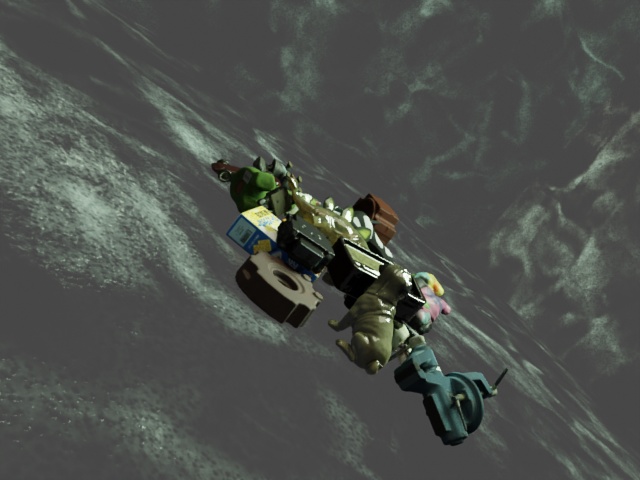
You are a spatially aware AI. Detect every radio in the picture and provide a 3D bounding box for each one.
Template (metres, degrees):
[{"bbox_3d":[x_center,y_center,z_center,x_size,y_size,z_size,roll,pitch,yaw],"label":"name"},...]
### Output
[{"bbox_3d":[0.127,0.092,1.223,0.229,0.073,0.131,26,21,-23],"label":"radio"}]

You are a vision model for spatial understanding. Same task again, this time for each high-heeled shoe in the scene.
[{"bbox_3d":[0.128,0.041,1.509,0.145,0.248,0.086,-3,-3,-43],"label":"high-heeled shoe"}]

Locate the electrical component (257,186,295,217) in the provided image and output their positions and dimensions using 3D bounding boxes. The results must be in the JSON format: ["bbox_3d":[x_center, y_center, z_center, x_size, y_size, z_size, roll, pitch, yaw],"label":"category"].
[{"bbox_3d":[-0.108,-0.091,1.327,0.045,0.102,0.078,23,-39,49],"label":"electrical component"}]

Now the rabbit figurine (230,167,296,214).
[{"bbox_3d":[-0.149,-0.115,1.405,0.170,0.121,0.159,20,6,-40],"label":"rabbit figurine"}]

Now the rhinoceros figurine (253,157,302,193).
[{"bbox_3d":[-0.135,-0.199,1.708,0.190,0.112,0.073,43,36,-43],"label":"rhinoceros figurine"}]

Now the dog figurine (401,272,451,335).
[{"bbox_3d":[0.276,0.178,1.533,0.219,0.108,0.191,10,54,-55],"label":"dog figurine"}]

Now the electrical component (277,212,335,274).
[{"bbox_3d":[-0.031,0.008,1.139,0.115,0.058,0.134,31,17,-19],"label":"electrical component"}]

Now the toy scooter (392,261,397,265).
[{"bbox_3d":[0.222,0.115,1.694,0.183,0.075,0.135,38,14,-22],"label":"toy scooter"}]

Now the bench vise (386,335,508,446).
[{"bbox_3d":[0.267,0.297,1.093,0.240,0.128,0.224,5,40,-36],"label":"bench vise"}]

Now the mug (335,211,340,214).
[{"bbox_3d":[0.044,-0.017,1.559,0.109,0.107,0.081,27,22,-10],"label":"mug"}]

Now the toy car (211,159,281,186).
[{"bbox_3d":[-0.208,-0.174,1.507,0.202,0.053,0.089,11,28,-24],"label":"toy car"}]

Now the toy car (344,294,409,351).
[{"bbox_3d":[0.127,0.173,1.263,0.056,0.073,0.202,17,26,-49],"label":"toy car"}]

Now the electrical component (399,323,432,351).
[{"bbox_3d":[0.213,0.242,1.291,0.119,0.048,0.075,39,8,-48],"label":"electrical component"}]

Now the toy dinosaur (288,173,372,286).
[{"bbox_3d":[0.068,0.018,1.370,0.471,0.105,0.198,54,37,-14],"label":"toy dinosaur"}]

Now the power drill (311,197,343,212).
[{"bbox_3d":[0.008,-0.090,1.696,0.208,0.086,0.232,32,11,41],"label":"power drill"}]

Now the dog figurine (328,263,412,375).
[{"bbox_3d":[0.128,0.155,1.081,0.121,0.190,0.172,25,21,-44],"label":"dog figurine"}]

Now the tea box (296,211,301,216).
[{"bbox_3d":[-0.003,-0.004,1.455,0.169,0.068,0.098,32,33,-28],"label":"tea box"}]

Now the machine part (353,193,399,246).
[{"bbox_3d":[0.138,-0.033,1.672,0.087,0.201,0.202,31,16,-22],"label":"machine part"}]

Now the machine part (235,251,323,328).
[{"bbox_3d":[-0.078,0.091,1.041,0.179,0.056,0.179,35,15,-11],"label":"machine part"}]
